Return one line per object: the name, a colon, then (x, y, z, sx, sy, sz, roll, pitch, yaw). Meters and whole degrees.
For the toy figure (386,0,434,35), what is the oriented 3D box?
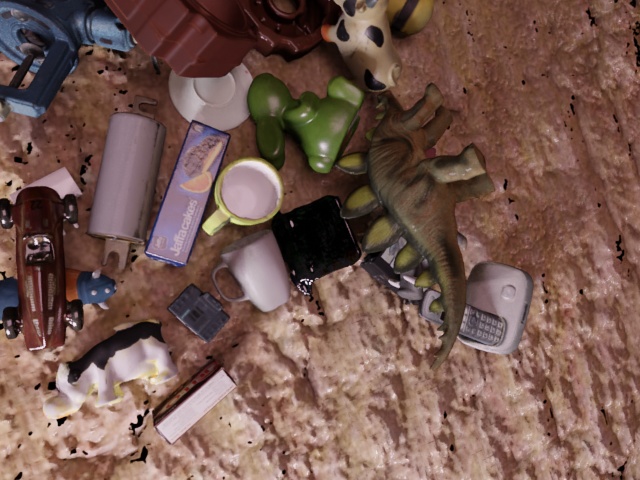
toy figure: (0.101, -0.401, 0.886, 0.180, 0.082, 0.089, 18, 75, -17)

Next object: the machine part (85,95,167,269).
machine part: (-0.263, -0.082, 0.733, 0.079, 0.079, 0.243, 10, 82, -17)

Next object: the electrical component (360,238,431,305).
electrical component: (0.132, 0.022, 0.861, 0.134, 0.058, 0.115, 43, 71, -9)

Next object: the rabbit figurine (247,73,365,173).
rabbit figurine: (-0.039, -0.178, 0.817, 0.170, 0.121, 0.159, 27, 83, 5)

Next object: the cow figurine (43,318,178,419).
cow figurine: (-0.281, 0.166, 0.704, 0.167, 0.068, 0.098, -18, 84, -22)

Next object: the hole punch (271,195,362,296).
hole punch: (-0.002, -0.002, 0.815, 0.116, 0.092, 0.142, -22, 93, 12)

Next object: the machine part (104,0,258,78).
machine part: (-0.188, -0.319, 0.710, 0.087, 0.201, 0.201, -37, 92, 22)

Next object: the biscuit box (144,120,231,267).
biscuit box: (-0.188, -0.064, 0.764, 0.063, 0.059, 0.202, 19, 79, -15)

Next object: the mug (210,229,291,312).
mug: (-0.095, 0.053, 0.772, 0.109, 0.081, 0.107, -32, 103, -25)

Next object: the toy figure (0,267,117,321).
toy figure: (-0.347, 0.067, 0.700, 0.154, 0.064, 0.058, -8, 49, -23)

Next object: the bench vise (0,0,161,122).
bench vise: (-0.339, -0.242, 0.694, 0.224, 0.128, 0.240, 17, 61, -8)

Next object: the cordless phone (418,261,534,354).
cordless phone: (0.241, 0.092, 0.860, 0.184, 0.089, 0.146, 24, 77, -21)

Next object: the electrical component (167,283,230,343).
electrical component: (-0.162, 0.098, 0.724, 0.075, 0.119, 0.048, 44, 73, -12)

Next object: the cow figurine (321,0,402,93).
cow figurine: (0.070, -0.313, 0.804, 0.085, 0.127, 0.194, -47, 130, -25)

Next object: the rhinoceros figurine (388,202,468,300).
rhinoceros figurine: (0.156, -0.004, 0.803, 0.112, 0.073, 0.190, 12, 80, -18)

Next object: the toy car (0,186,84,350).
toy car: (-0.340, 0.030, 0.654, 0.089, 0.053, 0.202, -3, 76, -22)

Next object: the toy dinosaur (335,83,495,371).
toy dinosaur: (0.131, -0.060, 0.730, 0.199, 0.472, 0.105, -30, 136, 17)

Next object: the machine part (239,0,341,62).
machine part: (-0.057, -0.371, 0.845, 0.179, 0.056, 0.179, 2, 83, -19)
